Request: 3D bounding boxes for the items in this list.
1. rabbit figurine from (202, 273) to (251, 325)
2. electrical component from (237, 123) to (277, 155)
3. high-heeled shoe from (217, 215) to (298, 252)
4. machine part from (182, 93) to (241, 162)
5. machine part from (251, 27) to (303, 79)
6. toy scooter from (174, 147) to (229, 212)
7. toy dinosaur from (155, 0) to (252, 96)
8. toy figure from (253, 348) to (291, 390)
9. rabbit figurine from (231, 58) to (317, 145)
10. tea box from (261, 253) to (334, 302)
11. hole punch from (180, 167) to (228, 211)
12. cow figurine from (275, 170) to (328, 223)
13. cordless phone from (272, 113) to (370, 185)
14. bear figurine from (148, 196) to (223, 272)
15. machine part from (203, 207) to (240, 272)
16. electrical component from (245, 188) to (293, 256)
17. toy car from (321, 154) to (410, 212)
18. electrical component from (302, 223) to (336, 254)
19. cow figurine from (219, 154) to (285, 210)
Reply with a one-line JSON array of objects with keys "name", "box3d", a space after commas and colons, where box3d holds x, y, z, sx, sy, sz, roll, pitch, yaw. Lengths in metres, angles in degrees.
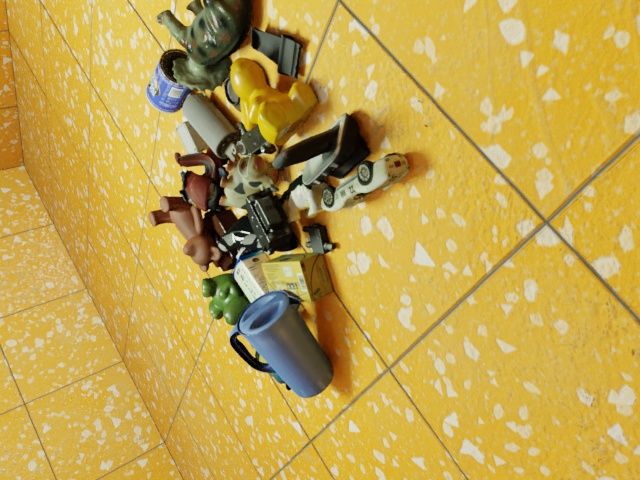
[{"name": "rabbit figurine", "box3d": [-0.215, 0.166, 1.396, 0.170, 0.159, 0.121, -133, 34, -58]}, {"name": "electrical component", "box3d": [-0.136, -0.227, 1.166, 0.078, 0.045, 0.102, -27, 80, 19]}, {"name": "high-heeled shoe", "box3d": [-0.153, 0.008, 1.293, 0.145, 0.086, 0.249, 43, 143, -5]}, {"name": "machine part", "box3d": [-0.260, -0.276, 1.294, 0.243, 0.079, 0.079, 50, 141, 27]}, {"name": "machine part", "box3d": [-0.085, -0.369, 1.046, 0.139, 0.039, 0.084, 41, 142, 32]}, {"name": "toy scooter", "box3d": [-0.295, -0.158, 1.302, 0.075, 0.135, 0.184, 104, 174, -70]}, {"name": "toy dinosaur", "box3d": [-0.212, -0.444, 1.118, 0.405, 0.131, 0.192, -22, 102, 51]}, {"name": "toy figure", "box3d": [-0.107, 0.310, 1.392, 0.180, 0.082, 0.089, 28, 110, 52]}, {"name": "rabbit figurine", "box3d": [-0.106, -0.278, 1.054, 0.173, 0.122, 0.162, 47, 166, -2]}, {"name": "tea box", "box3d": [-0.054, 0.084, 1.211, 0.170, 0.068, 0.098, -3, 105, 55]}, {"name": "hole punch", "box3d": [-0.300, -0.136, 1.413, 0.142, 0.092, 0.115, 25, 130, 41]}, {"name": "cow figurine", "box3d": [-0.044, -0.088, 1.108, 0.167, 0.068, 0.098, -14, 95, 54]}, {"name": "cordless phone", "box3d": [-0.019, -0.141, 0.947, 0.088, 0.184, 0.146, 60, 144, 5]}, {"name": "bear figurine", "box3d": [-0.349, -0.012, 1.410, 0.120, 0.132, 0.196, -34, 73, 43]}, {"name": "machine part", "box3d": [-0.266, -0.001, 1.462, 0.180, 0.056, 0.179, 28, 128, 42]}, {"name": "electrical component", "box3d": [-0.109, -0.041, 1.125, 0.115, 0.058, 0.134, 59, 163, 13]}, {"name": "toy car", "box3d": [0.074, -0.096, 0.942, 0.202, 0.073, 0.056, -30, 82, 55]}, {"name": "electrical component", "box3d": [-0.002, -0.003, 1.137, 0.094, 0.021, 0.063, 7, 112, 52]}, {"name": "cow figurine", "box3d": [-0.156, -0.127, 1.209, 0.195, 0.127, 0.085, 122, 161, -65]}]
